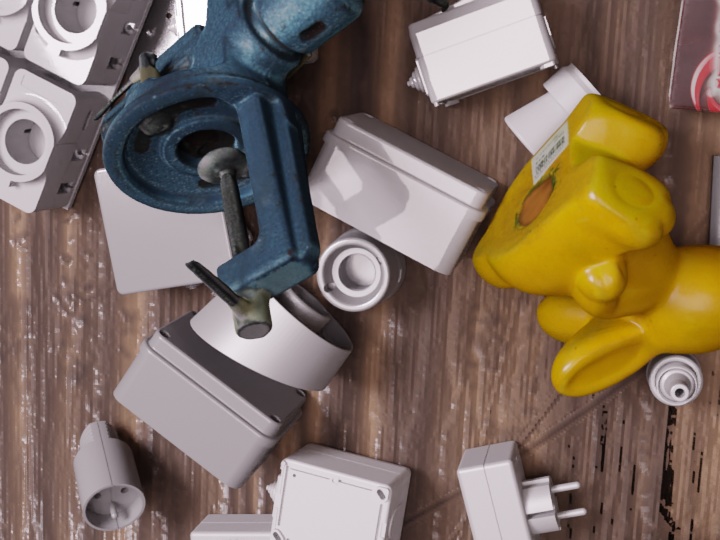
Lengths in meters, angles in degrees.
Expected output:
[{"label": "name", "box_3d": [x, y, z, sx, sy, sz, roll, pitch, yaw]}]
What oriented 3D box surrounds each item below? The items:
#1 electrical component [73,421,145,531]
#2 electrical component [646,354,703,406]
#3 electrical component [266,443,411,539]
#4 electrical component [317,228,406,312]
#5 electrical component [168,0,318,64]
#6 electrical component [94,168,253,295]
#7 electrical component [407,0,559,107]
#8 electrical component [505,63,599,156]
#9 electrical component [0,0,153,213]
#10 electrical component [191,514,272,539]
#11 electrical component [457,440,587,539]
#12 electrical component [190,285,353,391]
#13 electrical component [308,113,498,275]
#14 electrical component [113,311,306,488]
[{"label": "electrical component", "box_3d": [-0.185, 0.145, 0.781, 0.043, 0.081, 0.043, -11, 124, -17]}, {"label": "electrical component", "box_3d": [0.203, 0.071, 0.690, 0.035, 0.061, 0.035, 2, 99, 12]}, {"label": "electrical component", "box_3d": [-0.018, 0.162, 0.755, 0.096, 0.061, 0.061, 11, 99, 18]}, {"label": "electrical component", "box_3d": [0.000, 0.000, 0.731, 0.055, 0.047, 0.055, 2, 99, 12]}, {"label": "electrical component", "box_3d": [-0.080, -0.166, 0.719, 0.096, 0.061, 0.061, -2, 98, 16]}, {"label": "electrical component", "box_3d": [-0.128, -0.035, 0.752, 0.100, 0.048, 0.099, -9, 96, 13]}, {"label": "electrical component", "box_3d": [0.072, -0.144, 0.686, 0.096, 0.062, 0.061, -18, 94, 14]}, {"label": "electrical component", "box_3d": [0.128, -0.099, 0.690, 0.055, 0.045, 0.045, -42, 88, 14]}, {"label": "electrical component", "box_3d": [-0.228, -0.145, 0.748, 0.105, 0.060, 0.186, 27, 104, 9]}, {"label": "electrical component", "box_3d": [-0.088, 0.209, 0.765, 0.066, 0.077, 0.047, -3, 97, 13]}, {"label": "electrical component", "box_3d": [0.114, 0.161, 0.730, 0.076, 0.047, 0.083, -13, 95, 14]}, {"label": "electrical component", "box_3d": [-0.056, 0.042, 0.725, 0.099, 0.099, 0.064, 42, 98, 4]}, {"label": "electrical component", "box_3d": [0.028, -0.052, 0.702, 0.113, 0.078, 0.057, 28, 106, 7]}, {"label": "electrical component", "box_3d": [-0.102, 0.087, 0.750, 0.113, 0.078, 0.057, 37, 107, 5]}]
